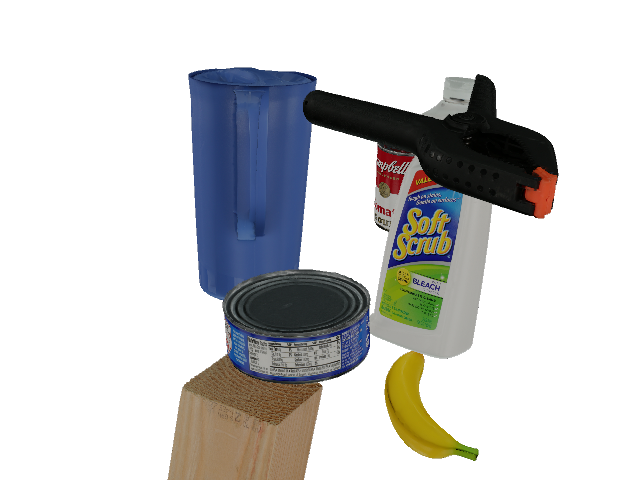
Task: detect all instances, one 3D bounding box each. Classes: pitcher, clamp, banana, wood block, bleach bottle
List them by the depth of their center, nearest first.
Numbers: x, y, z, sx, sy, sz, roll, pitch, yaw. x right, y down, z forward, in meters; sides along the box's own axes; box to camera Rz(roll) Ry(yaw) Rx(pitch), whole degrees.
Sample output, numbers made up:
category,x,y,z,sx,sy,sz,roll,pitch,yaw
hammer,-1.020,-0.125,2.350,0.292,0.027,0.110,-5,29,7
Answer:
category,x,y,z,sx,sy,sz,roll,pitch,yaw
clamp,0.089,-0.071,0.753,0.164,0.036,0.210,-7,29,-18
wood block,-0.072,0.212,0.900,0.090,0.206,0.090,18,22,19
bleach bottle,0.107,-0.024,0.979,0.103,0.251,0.067,18,21,35
pitcher,-0.075,-0.058,1.129,0.145,0.243,0.148,16,21,40
banana,0.102,0.175,1.131,0.069,0.037,0.198,11,24,-18

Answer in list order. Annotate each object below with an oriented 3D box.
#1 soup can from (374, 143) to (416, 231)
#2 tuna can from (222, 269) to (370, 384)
category,x,y,z,sx,sy,sz,roll,pitch,yaw
soup can,0.097,-0.067,1.237,0.068,0.102,0.068,1,27,-1
tuna can,-0.013,0.049,0.621,0.086,0.034,0.086,-2,23,1
